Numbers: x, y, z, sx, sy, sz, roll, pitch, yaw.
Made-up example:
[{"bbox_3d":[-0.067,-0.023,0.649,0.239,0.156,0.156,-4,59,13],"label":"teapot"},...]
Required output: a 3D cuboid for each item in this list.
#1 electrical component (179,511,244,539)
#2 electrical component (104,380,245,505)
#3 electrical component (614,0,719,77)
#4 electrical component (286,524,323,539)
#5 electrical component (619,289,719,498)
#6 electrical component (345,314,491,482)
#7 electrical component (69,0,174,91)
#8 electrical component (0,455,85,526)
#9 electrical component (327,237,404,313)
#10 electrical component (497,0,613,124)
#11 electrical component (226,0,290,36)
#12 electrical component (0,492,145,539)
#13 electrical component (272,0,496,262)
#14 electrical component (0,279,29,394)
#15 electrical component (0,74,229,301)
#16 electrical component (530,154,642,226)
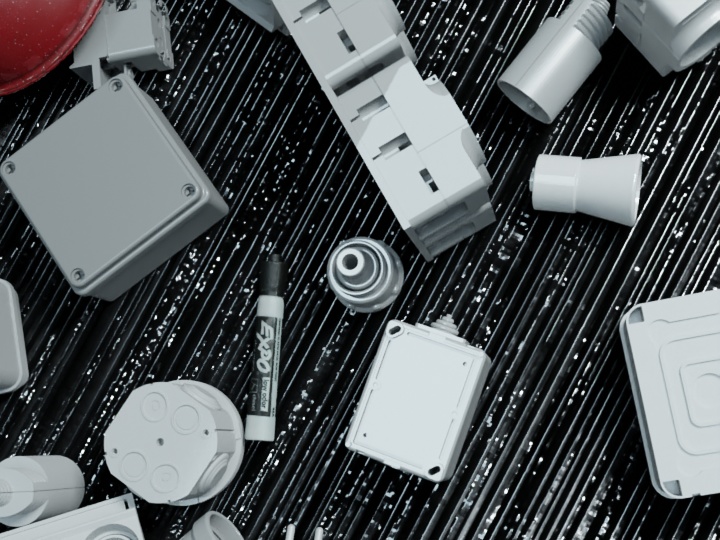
[{"bbox_3d":[-0.099,0.180,0.672,0.046,0.040,0.040,-39,76,8],"label":"electrical component"},{"bbox_3d":[-0.117,0.109,0.681,0.080,0.051,0.080,-2,81,11],"label":"electrical component"},{"bbox_3d":[0.191,-0.158,0.644,0.050,0.089,0.055,-38,76,3],"label":"electrical component"},{"bbox_3d":[-0.039,0.195,0.654,0.077,0.044,0.079,1,68,18],"label":"electrical component"},{"bbox_3d":[0.199,0.071,0.621,0.078,0.057,0.113,-11,79,9],"label":"electrical component"},{"bbox_3d":[0.039,0.073,0.651,0.062,0.061,0.096,19,85,13],"label":"electrical component"},{"bbox_3d":[-0.163,-0.158,0.738,0.064,0.042,0.081,-9,80,10],"label":"electrical component"},{"bbox_3d":[-0.212,0.139,0.679,0.043,0.081,0.043,-2,81,11],"label":"electrical component"},{"bbox_3d":[0.000,0.000,0.670,0.048,0.062,0.048,-2,81,11],"label":"electrical component"},{"bbox_3d":[0.128,-0.137,0.676,0.043,0.043,0.081,39,90,14],"label":"electrical component"},{"bbox_3d":[-0.084,-0.224,0.721,0.121,0.078,0.063,38,68,14],"label":"electrical component"},{"bbox_3d":[-0.187,0.195,0.654,0.121,0.063,0.078,-16,56,-13],"label":"electrical component"},{"bbox_3d":[0.016,-0.107,0.662,0.060,0.105,0.186,-30,77,5],"label":"electrical component"},{"bbox_3d":[-0.288,0.052,0.721,0.113,0.057,0.078,-13,79,8],"label":"electrical component"},{"bbox_3d":[-0.163,-0.053,0.714,0.109,0.056,0.108,-37,76,3],"label":"electrical component"},{"bbox_3d":[0.138,-0.052,0.663,0.065,0.044,0.044,6,82,17],"label":"electrical component"}]
